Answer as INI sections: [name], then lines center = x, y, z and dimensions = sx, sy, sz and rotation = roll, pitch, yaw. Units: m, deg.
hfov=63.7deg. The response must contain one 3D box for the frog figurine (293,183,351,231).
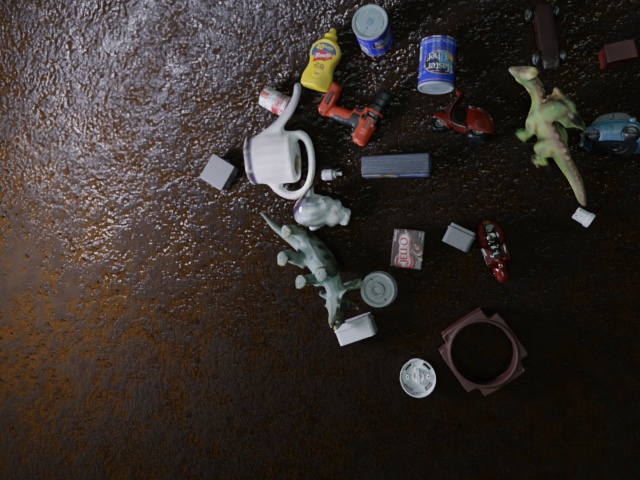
[frog figurine]
center = 0.005, -0.078, 1.541
dimensions = 0.160, 0.125, 0.134
rotation = 36, 129, 4

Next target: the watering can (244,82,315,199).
[watering can]
center = -0.129, -0.294, 1.578
dimensions = 0.224, 0.105, 0.345
rotation = -4, 100, 13

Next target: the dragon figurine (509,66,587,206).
[dragon figurine]
center = 0.618, -0.284, 1.344
dimensions = 0.122, 0.241, 0.414
rotation = -31, 78, 6
